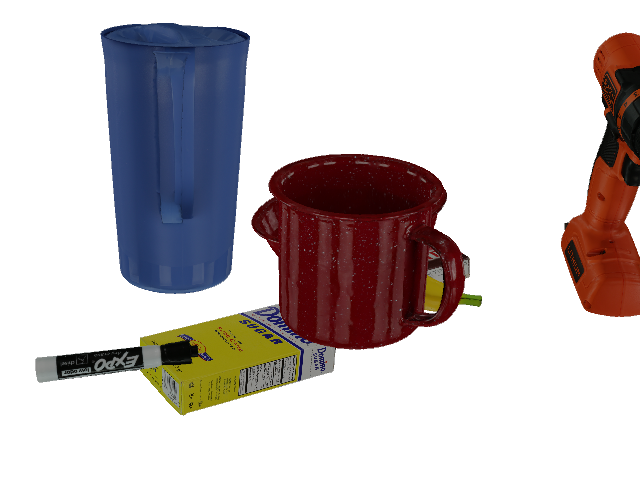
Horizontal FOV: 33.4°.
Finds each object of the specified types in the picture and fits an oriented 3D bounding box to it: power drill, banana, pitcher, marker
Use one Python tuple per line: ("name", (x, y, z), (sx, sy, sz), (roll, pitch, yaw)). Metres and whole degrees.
("power drill", (0.231, -0.037, 0.789), (0.057, 0.188, 0.184), (4, 35, -1))
("banana", (0.100, 0.035, 1.201), (0.069, 0.037, 0.198), (2, 24, -29))
("pitcher", (-0.134, -0.075, 0.987), (0.145, 0.243, 0.148), (17, 24, 36))
("marker", (-0.153, 0.091, 0.807), (0.121, 0.020, 0.020), (-6, 1, -7))

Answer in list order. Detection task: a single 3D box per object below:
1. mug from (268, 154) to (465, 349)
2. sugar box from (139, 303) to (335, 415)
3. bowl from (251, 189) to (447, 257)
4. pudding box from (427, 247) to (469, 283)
("mug", (0.027, 0.009, 0.576), (0.117, 0.081, 0.093), (20, 30, 35))
("sugar box", (-0.082, 0.114, 1.067), (0.175, 0.048, 0.093), (-15, 33, -31))
("bowl", (0.027, -0.005, 0.882), (0.162, 0.055, 0.162), (-9, 22, 3))
("pudding box", (0.153, 0.037, 1.589), (0.113, 0.039, 0.090), (-16, 25, -20))
